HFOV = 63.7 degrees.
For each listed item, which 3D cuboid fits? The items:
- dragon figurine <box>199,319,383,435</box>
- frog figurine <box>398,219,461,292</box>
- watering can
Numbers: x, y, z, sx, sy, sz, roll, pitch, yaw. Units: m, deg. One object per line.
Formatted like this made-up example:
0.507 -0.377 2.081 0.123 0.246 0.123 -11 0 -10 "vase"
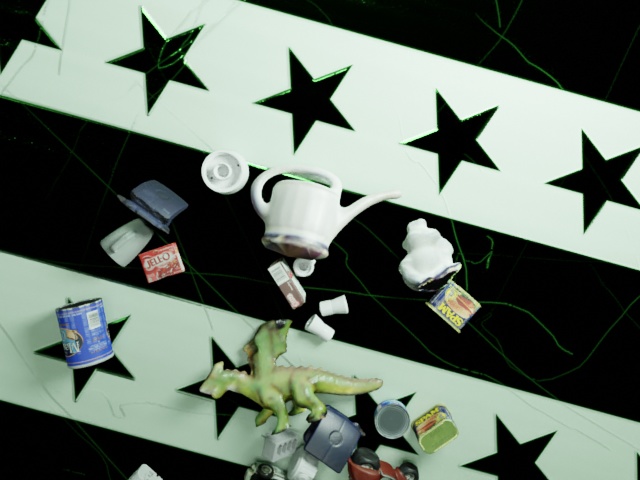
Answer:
-0.077 0.307 1.225 0.411 0.121 0.244 -19 85 -8 "dragon figurine"
0.244 0.038 1.217 0.137 0.121 0.162 -34 57 11 "frog figurine"
0.004 -0.059 1.181 0.348 0.102 0.227 11 73 4 "watering can"
